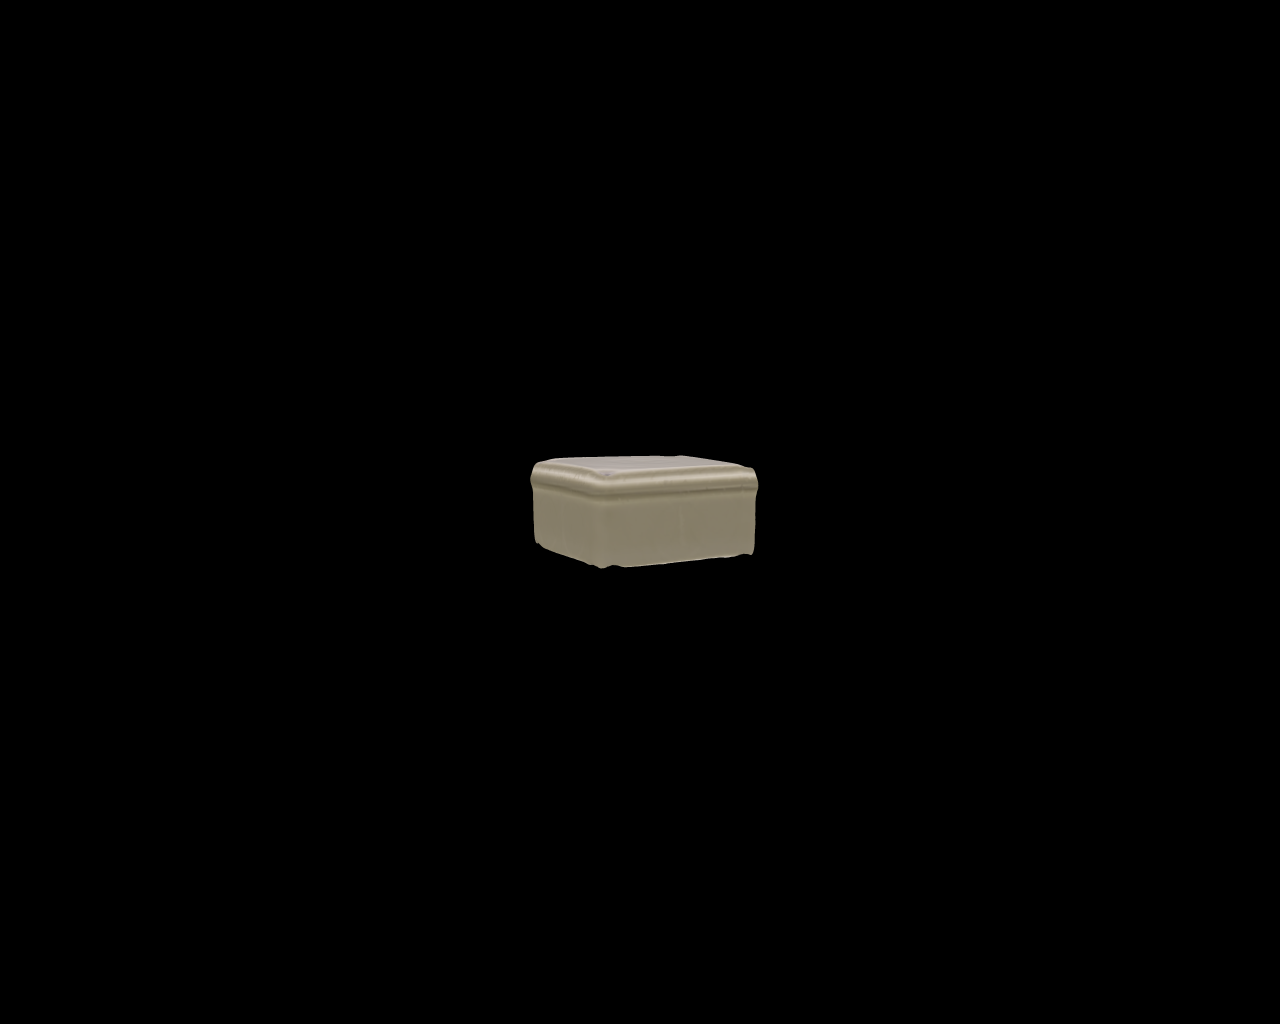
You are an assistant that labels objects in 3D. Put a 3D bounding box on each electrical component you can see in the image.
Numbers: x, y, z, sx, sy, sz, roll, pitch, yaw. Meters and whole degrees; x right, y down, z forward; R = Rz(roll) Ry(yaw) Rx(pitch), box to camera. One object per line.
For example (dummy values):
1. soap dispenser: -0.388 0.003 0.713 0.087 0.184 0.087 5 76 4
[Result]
1. electrical component: 0.001 -0.003 0.650 0.109 0.056 0.109 -3 8 -26
